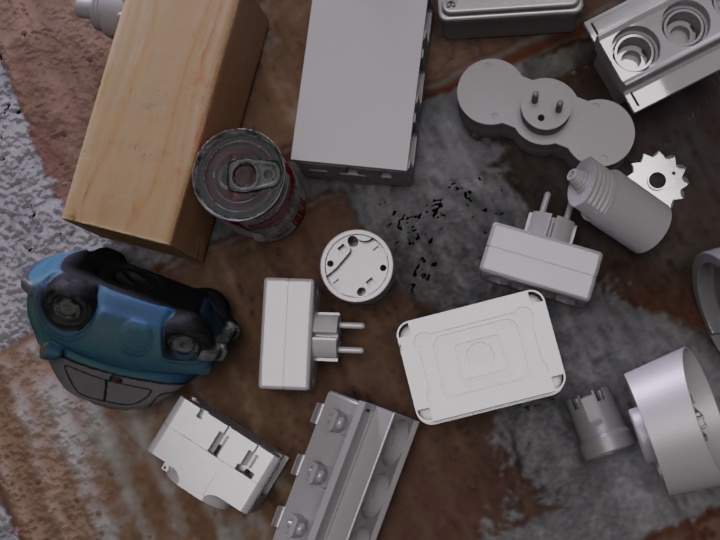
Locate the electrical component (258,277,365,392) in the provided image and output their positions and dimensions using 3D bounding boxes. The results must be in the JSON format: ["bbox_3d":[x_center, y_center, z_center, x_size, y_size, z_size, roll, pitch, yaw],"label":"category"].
[{"bbox_3d":[-0.034,0.050,0.818,0.076,0.047,0.083,2,82,5],"label":"electrical component"}]

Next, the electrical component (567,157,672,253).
[{"bbox_3d":[0.185,-0.050,0.791,0.081,0.043,0.043,30,86,-22],"label":"electrical component"}]

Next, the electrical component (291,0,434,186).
[{"bbox_3d":[0.004,-0.146,0.834,0.089,0.061,0.150,6,83,7],"label":"electrical component"}]

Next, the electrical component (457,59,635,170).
[{"bbox_3d":[0.139,-0.119,0.808,0.138,0.073,0.052,23,85,9],"label":"electrical component"}]

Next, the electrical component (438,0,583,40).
[{"bbox_3d":[0.114,-0.241,0.838,0.109,0.056,0.108,-2,82,6],"label":"electrical component"}]

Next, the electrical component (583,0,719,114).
[{"bbox_3d":[0.241,-0.175,0.811,0.121,0.063,0.078,-27,80,2],"label":"electrical component"}]

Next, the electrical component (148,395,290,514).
[{"bbox_3d":[-0.108,0.142,0.811,0.089,0.050,0.055,31,86,10],"label":"electrical component"}]

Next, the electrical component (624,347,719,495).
[{"bbox_3d":[0.226,0.107,0.757,0.064,0.099,0.099,-20,80,9],"label":"electrical component"}]

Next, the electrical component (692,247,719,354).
[{"bbox_3d":[0.289,0.026,0.757,0.060,0.108,0.108,-22,80,-3],"label":"electrical component"}]

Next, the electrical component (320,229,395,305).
[{"bbox_3d":[0.000,0.000,0.821,0.055,0.047,0.055,-1,82,6],"label":"electrical component"}]

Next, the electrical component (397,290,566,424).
[{"bbox_3d":[0.089,0.065,0.796,0.113,0.057,0.078,-15,81,4],"label":"electrical component"}]

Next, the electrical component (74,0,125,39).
[{"bbox_3d":[-0.201,-0.210,0.875,0.062,0.048,0.048,11,83,14],"label":"electrical component"}]

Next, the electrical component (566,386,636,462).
[{"bbox_3d":[0.176,0.113,0.790,0.040,0.040,0.046,-20,75,3],"label":"electrical component"}]

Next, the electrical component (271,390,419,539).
[{"bbox_3d":[-0.012,0.155,0.790,0.063,0.079,0.121,18,84,31],"label":"electrical component"}]

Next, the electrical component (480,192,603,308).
[{"bbox_3d":[0.140,-0.021,0.808,0.083,0.047,0.075,17,83,9],"label":"electrical component"}]
